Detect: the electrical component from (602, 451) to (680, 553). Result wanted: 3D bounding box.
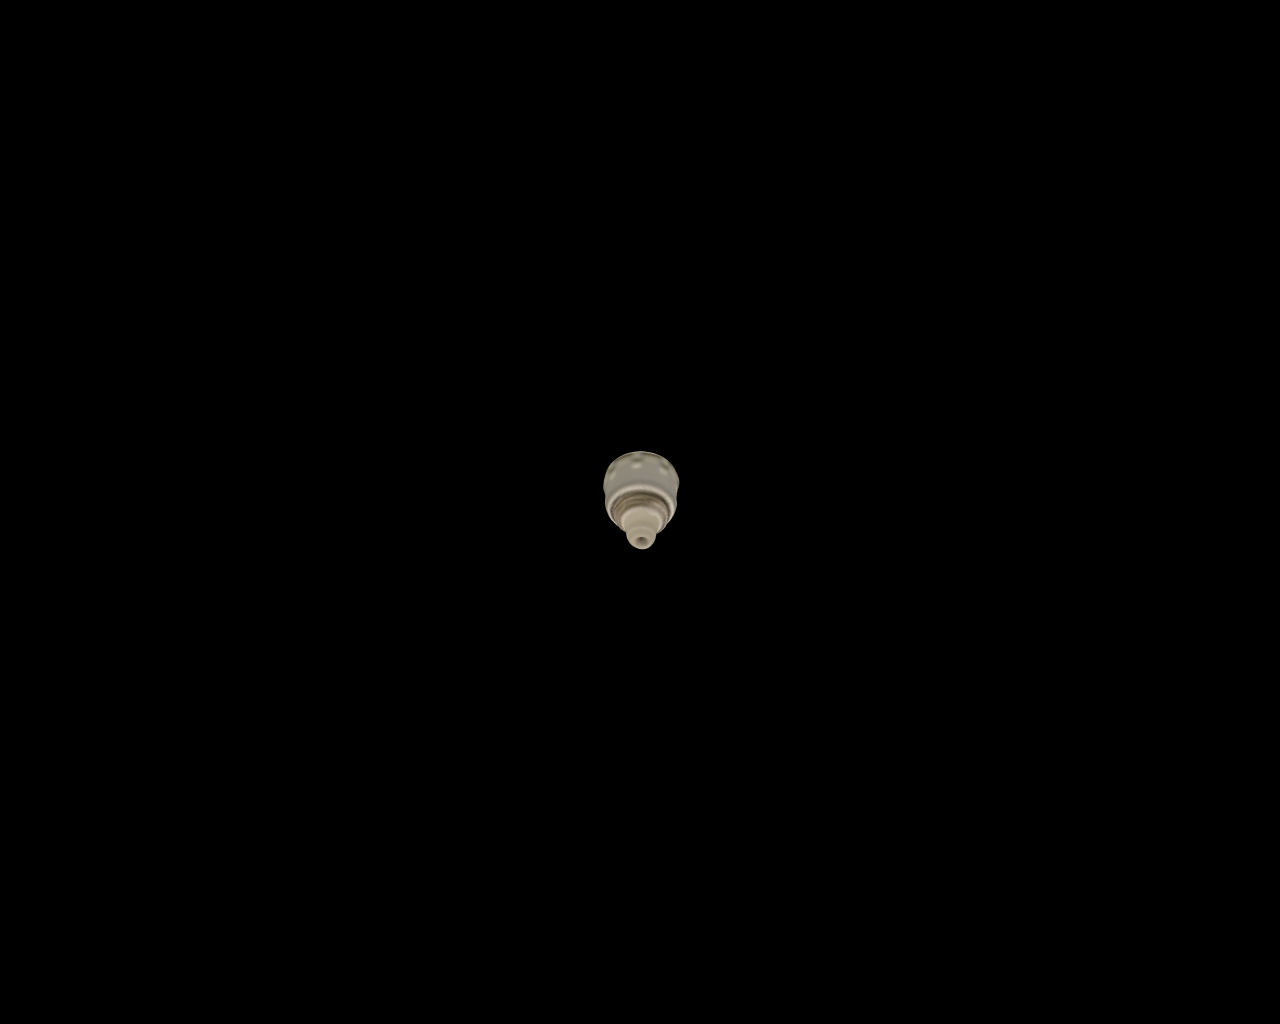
[{"bbox_3d":[0.001,-0.003,0.650,0.048,0.048,0.062,0,43,0],"label":"electrical component"}]
